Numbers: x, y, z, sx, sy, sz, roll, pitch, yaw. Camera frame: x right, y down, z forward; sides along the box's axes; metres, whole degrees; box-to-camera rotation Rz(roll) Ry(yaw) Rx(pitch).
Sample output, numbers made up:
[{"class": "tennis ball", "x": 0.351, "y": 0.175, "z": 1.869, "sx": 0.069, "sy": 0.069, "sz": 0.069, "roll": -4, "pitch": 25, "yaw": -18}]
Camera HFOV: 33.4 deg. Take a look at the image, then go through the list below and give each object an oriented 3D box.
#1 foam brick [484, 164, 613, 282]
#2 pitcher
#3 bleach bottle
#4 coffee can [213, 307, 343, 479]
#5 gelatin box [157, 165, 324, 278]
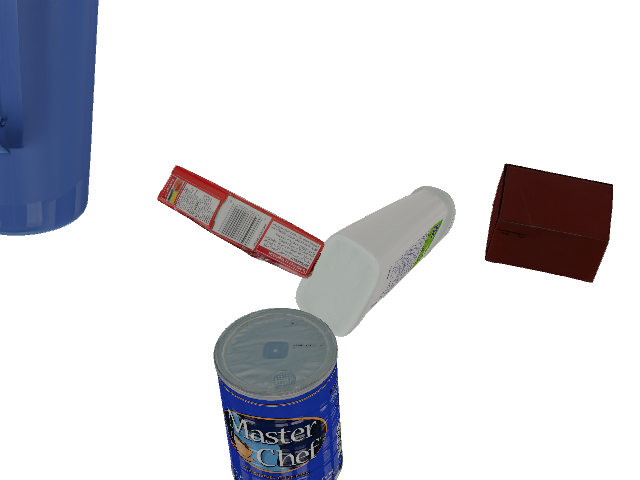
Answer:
[{"class": "foam brick", "x": 0.159, "y": -0.012, "z": 0.743, "sx": 0.078, "sy": 0.051, "sz": 0.053, "roll": 12, "pitch": -35, "yaw": 5}, {"class": "pitcher", "x": -0.232, "y": -0.126, "z": 0.799, "sx": 0.145, "sy": 0.243, "sz": 0.148, "roll": 26, "pitch": 33, "yaw": 35}, {"class": "bleach bottle", "x": 0.073, "y": 0.006, "z": 1.075, "sx": 0.068, "sy": 0.103, "sz": 0.250, "roll": 37, "pitch": 30, "yaw": 14}, {"class": "coffee can", "x": -0.034, "y": 0.143, "z": 0.920, "sx": 0.103, "sy": 0.140, "sz": 0.103, "roll": -2, "pitch": 39, "yaw": 2}, {"class": "gelatin box", "x": -0.051, "y": -0.012, "z": 0.697, "sx": 0.089, "sy": 0.030, "sz": 0.073, "roll": 28, "pitch": 1, "yaw": -39}]
